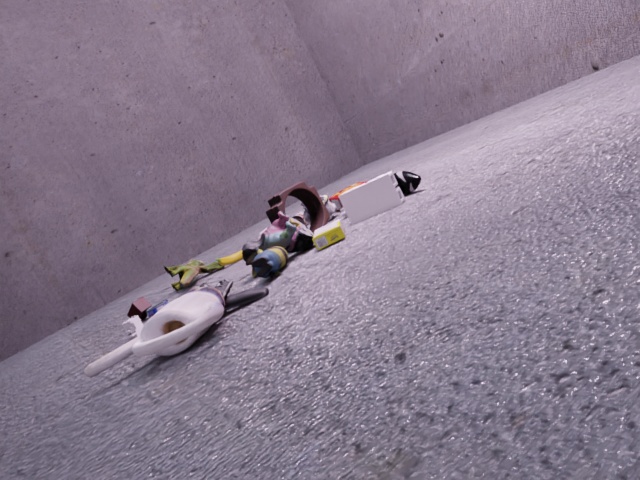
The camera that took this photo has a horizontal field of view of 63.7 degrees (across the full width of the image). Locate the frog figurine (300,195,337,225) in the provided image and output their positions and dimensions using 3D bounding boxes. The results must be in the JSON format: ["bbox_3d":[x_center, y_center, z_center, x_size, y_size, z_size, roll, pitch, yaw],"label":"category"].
[{"bbox_3d":[0.006,-0.106,2.111,0.137,0.125,0.157,-35,-29,3],"label":"frog figurine"}]

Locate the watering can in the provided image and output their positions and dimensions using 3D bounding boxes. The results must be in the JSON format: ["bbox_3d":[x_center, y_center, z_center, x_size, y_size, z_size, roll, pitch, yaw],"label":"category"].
[{"bbox_3d":[-0.354,0.206,1.175,0.345,0.103,0.227,-23,8,19],"label":"watering can"}]

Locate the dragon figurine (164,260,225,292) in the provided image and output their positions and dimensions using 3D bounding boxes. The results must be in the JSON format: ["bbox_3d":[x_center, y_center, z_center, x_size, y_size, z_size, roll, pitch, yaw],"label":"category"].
[{"bbox_3d":[-0.527,0.134,2.218,0.245,0.121,0.411,-21,14,-25],"label":"dragon figurine"}]
